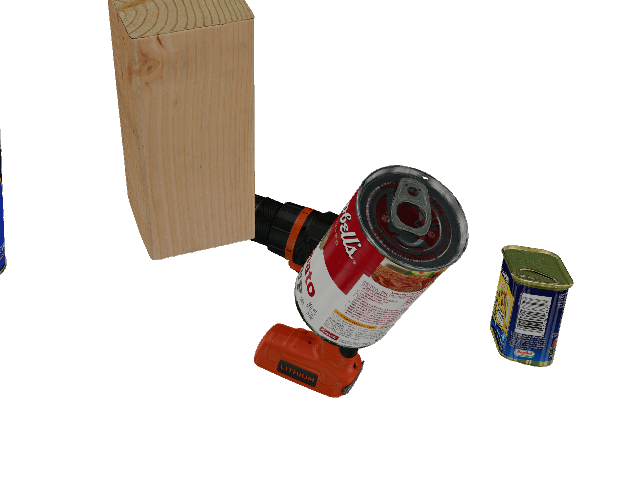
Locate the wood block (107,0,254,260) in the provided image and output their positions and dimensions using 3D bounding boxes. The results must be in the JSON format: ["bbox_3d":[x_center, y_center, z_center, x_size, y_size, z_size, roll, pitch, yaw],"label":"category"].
[{"bbox_3d":[-0.105,-0.096,0.826,0.090,0.206,0.090,-12,44,-16],"label":"wood block"}]

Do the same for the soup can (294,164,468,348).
[{"bbox_3d":[0.033,0.012,0.623,0.068,0.068,0.102,0,-31,-25],"label":"soup can"}]

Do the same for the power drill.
[{"bbox_3d":[-0.015,0.052,1.009,0.184,0.188,0.057,22,42,14],"label":"power drill"}]

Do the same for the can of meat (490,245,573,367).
[{"bbox_3d":[0.197,0.061,1.012,0.057,0.084,0.102,8,18,-1],"label":"can of meat"}]

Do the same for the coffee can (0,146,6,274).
[{"bbox_3d":[-0.261,-0.047,0.700,0.103,0.140,0.103,4,22,-2],"label":"coffee can"}]
